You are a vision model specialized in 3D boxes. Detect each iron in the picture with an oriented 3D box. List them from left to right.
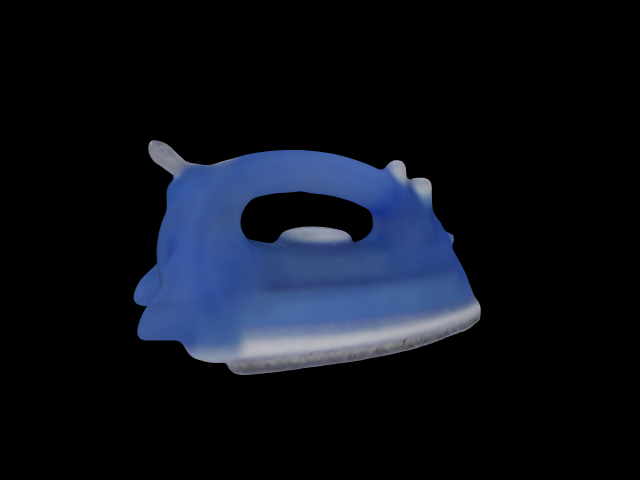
[{"bbox_3d":[0.004,0.001,0.400,0.259,0.141,0.118,-4,11,-20],"label":"iron"}]
